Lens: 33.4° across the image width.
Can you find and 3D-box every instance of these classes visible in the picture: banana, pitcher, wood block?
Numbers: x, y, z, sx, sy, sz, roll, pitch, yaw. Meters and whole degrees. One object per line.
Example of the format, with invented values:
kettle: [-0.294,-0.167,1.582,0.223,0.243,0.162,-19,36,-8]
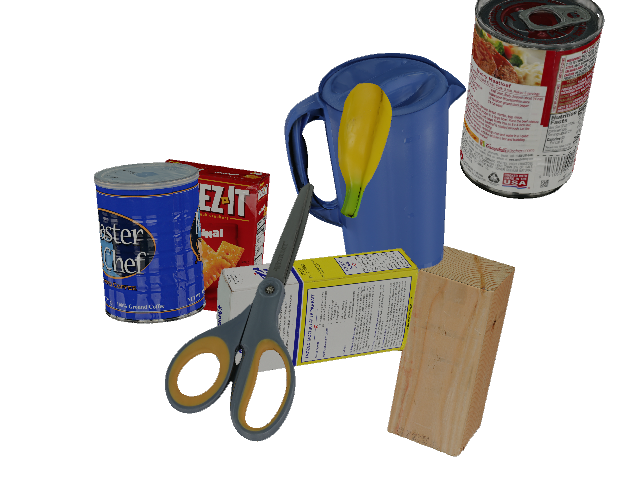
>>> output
banana: [0.031,-0.089,0.837,0.037,0.070,0.197,24,26,-6]
pitcher: [0.063,-0.064,1.134,0.149,0.243,0.144,18,43,29]
wood block: [0.147,0.124,1.207,0.090,0.206,0.090,17,23,21]

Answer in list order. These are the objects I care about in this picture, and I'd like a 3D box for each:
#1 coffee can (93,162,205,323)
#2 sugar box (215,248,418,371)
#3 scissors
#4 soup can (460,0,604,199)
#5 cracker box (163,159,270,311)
coffee can: [-0.169,0.000,1.066,0.103,0.140,0.103,-1,15,0]
sugar box: [-0.004,0.063,0.957,0.176,0.093,0.048,-4,30,-18]
scissors: [-0.054,0.044,0.738,0.096,0.201,0.016,-2,-34,5]
soup can: [0.116,-0.082,0.597,0.068,0.102,0.068,0,41,0]
cracker box: [-0.170,-0.003,1.610,0.164,0.214,0.072,9,18,9]
